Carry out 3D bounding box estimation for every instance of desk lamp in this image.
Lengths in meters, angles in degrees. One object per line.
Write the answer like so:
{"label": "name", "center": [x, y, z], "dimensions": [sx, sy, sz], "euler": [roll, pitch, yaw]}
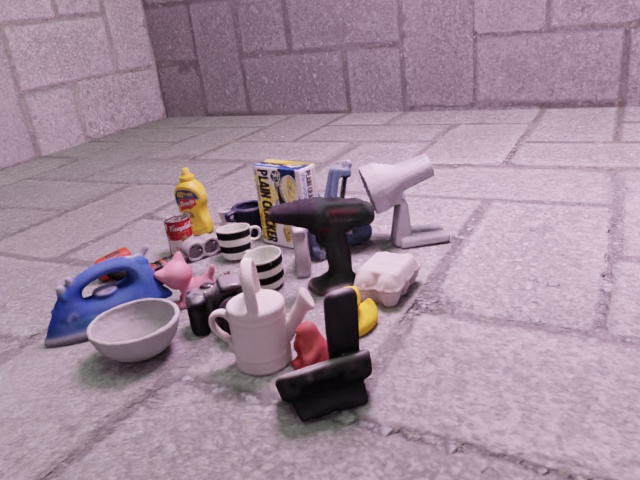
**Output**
{"label": "desk lamp", "center": [0.201, -0.096, 1.389], "dimensions": [0.203, 0.214, 0.118], "euler": [-8, 22, -4]}

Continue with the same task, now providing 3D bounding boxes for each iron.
{"label": "iron", "center": [-0.445, 0.108, 1.170], "dimensions": [0.259, 0.141, 0.118], "euler": [-22, 26, -33]}

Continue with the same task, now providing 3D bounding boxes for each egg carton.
{"label": "egg carton", "center": [0.138, 0.076, 1.176], "dimensions": [0.107, 0.069, 0.151], "euler": [6, 25, 28]}

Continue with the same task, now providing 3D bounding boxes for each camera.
{"label": "camera", "center": [-0.182, 0.128, 1.099], "dimensions": [0.143, 0.101, 0.136], "euler": [-12, 23, -13]}

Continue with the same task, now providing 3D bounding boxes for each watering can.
{"label": "watering can", "center": [-0.100, 0.120, 0.971], "dimensions": [0.173, 0.194, 0.100], "euler": [-15, 23, -19]}

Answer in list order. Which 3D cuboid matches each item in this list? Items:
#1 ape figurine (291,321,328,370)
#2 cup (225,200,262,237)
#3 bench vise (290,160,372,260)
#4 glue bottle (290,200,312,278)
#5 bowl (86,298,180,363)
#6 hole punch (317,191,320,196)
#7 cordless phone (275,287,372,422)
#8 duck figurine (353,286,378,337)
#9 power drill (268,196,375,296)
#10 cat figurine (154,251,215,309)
{"label": "ape figurine", "center": [-0.018, 0.175, 0.948], "dimensions": [0.076, 0.092, 0.078], "euler": [-4, 22, 7]}
{"label": "cup", "center": [-0.198, -0.048, 1.547], "dimensions": [0.118, 0.095, 0.091], "euler": [-22, 27, -33]}
{"label": "bench vise", "center": [0.032, -0.071, 1.369], "dimensions": [0.121, 0.220, 0.208], "euler": [14, 30, 42]}
{"label": "glue bottle", "center": [-0.046, -0.007, 1.296], "dimensions": [0.037, 0.173, 0.078], "euler": [-8, 22, -2]}
{"label": "bowl", "center": [-0.336, 0.177, 1.058], "dimensions": [0.167, 0.075, 0.167], "euler": [-6, 22, 3]}
{"label": "hole punch", "center": [-0.037, -0.086, 1.598], "dimensions": [0.109, 0.091, 0.101], "euler": [-14, 23, -16]}
{"label": "cordless phone", "center": [0.001, 0.161, 0.852], "dimensions": [0.148, 0.185, 0.094], "euler": [-15, 24, -20]}
{"label": "duck figurine", "center": [0.059, 0.125, 1.057], "dimensions": [0.105, 0.086, 0.077], "euler": [-22, 26, -32]}
{"label": "power drill", "center": [0.011, 0.004, 1.205], "dimensions": [0.230, 0.209, 0.075], "euler": [-16, 24, -22]}
{"label": "cat figurine", "center": [-0.280, 0.082, 1.220], "dimensions": [0.127, 0.118, 0.067], "euler": [-6, 22, 1]}
